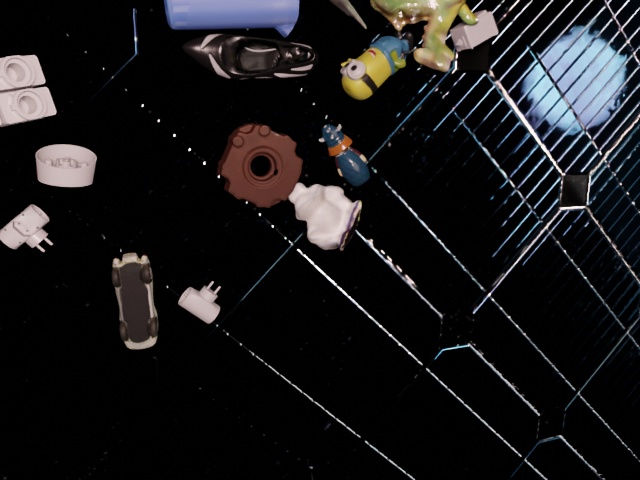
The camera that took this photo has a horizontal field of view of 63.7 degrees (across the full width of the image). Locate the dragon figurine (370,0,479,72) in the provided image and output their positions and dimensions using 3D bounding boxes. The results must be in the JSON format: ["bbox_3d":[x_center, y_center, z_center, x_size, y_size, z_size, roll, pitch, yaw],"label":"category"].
[{"bbox_3d":[0.214,-0.545,1.062,0.243,0.410,0.122,-19,1,-10],"label":"dragon figurine"}]

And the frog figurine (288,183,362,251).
[{"bbox_3d":[0.003,-0.057,1.133,0.160,0.136,0.123,24,13,13],"label":"frog figurine"}]
